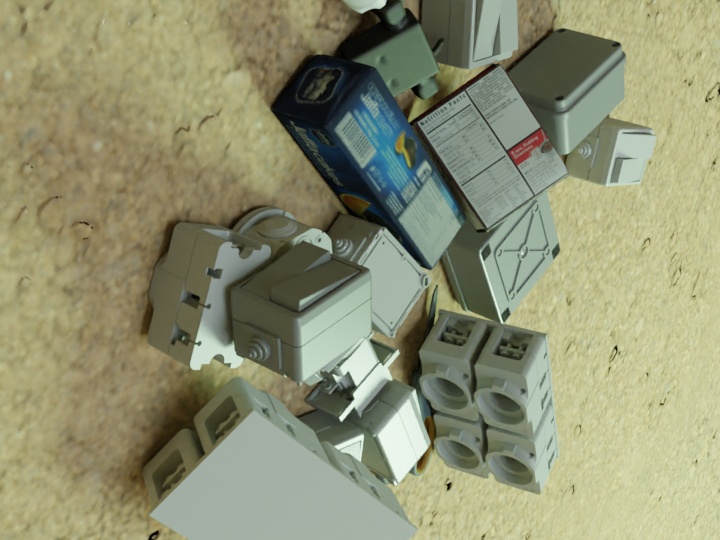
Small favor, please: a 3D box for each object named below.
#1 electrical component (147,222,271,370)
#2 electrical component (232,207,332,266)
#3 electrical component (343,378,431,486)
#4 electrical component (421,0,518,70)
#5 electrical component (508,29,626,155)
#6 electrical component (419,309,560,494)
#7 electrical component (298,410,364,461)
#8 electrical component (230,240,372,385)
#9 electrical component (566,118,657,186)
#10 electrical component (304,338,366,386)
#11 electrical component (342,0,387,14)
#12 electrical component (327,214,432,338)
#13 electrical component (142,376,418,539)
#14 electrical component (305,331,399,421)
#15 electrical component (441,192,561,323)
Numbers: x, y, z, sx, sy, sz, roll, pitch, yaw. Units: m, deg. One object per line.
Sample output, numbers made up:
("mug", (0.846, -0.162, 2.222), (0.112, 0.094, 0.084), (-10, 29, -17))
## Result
("electrical component", (-0.107, 0.016, 0.743), (0.050, 0.056, 0.089), (3, 105, -51))
("electrical component", (-0.061, -0.003, 0.794), (0.080, 0.051, 0.080), (-27, 127, -41))
("electrical component", (0.021, 0.140, 0.958), (0.061, 0.062, 0.096), (-47, 138, -25))
("electrical component", (0.091, -0.215, 0.862), (0.062, 0.061, 0.096), (-25, 126, -42))
("electrical component", (0.186, -0.166, 0.991), (0.113, 0.078, 0.057), (-43, 140, -29))
("electrical component", (0.125, 0.132, 1.026), (0.060, 0.105, 0.186), (-57, 147, -35))
("electrical component", (-0.037, 0.177, 0.906), (0.062, 0.061, 0.096), (-15, 119, -46))
("electrical component", (-0.043, 0.028, 0.728), (0.096, 0.062, 0.061), (-34, 134, -42))
("electrical component", (0.258, -0.122, 1.115), (0.096, 0.061, 0.061), (-8, 114, -49))
("electrical component", (-0.037, 0.052, 0.839), (0.057, 0.078, 0.058), (-45, 108, -2))
("electrical component", (-0.005, -0.214, 0.761), (0.062, 0.043, 0.043), (34, 81, -51))
("electrical component", (0.000, 0.000, 0.867), (0.061, 0.061, 0.096), (-56, 134, -12))
("electrical component", (-0.060, 0.174, 0.817), (0.105, 0.060, 0.186), (-45, 121, 5))
("electrical component", (-0.011, 0.082, 0.907), (0.081, 0.042, 0.063), (-48, 135, -25))
("electrical component", (0.132, -0.025, 1.015), (0.108, 0.056, 0.108), (-48, 139, -23))
